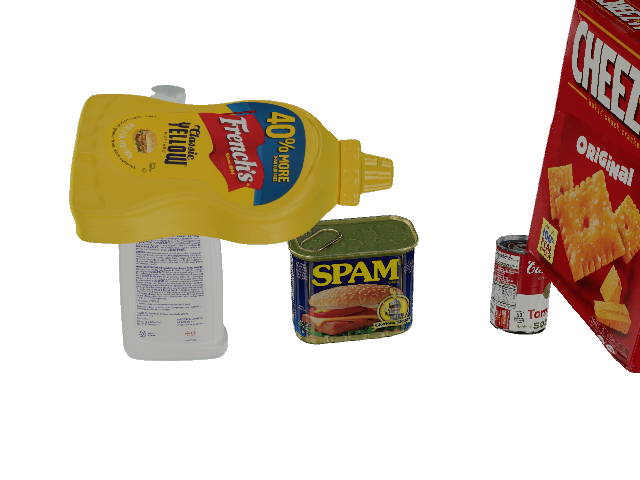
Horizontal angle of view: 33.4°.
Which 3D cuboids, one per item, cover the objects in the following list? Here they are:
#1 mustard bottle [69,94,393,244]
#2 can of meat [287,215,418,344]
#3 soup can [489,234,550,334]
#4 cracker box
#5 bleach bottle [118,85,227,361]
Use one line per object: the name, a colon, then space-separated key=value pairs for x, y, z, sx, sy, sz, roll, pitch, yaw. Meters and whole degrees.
mustard bottle: x=-0.051 y=-0.043 z=0.653 sx=0.191 sy=0.096 sz=0.058 roll=2 pitch=-36 yaw=-2
can of meat: x=0.025 y=0.032 z=0.852 sx=0.102 sy=0.084 sz=0.057 roll=-5 pitch=29 yaw=-6
soup can: x=0.235 y=0.052 z=1.251 sx=0.068 sy=0.102 sz=0.068 roll=2 pitch=16 yaw=-1
cracker box: x=0.219 y=-0.041 z=0.738 sx=0.072 sy=0.214 sz=0.164 roll=-7 pitch=34 yaw=-15
bleach bottle: x=-0.132 y=-0.015 z=0.969 sx=0.102 sy=0.251 sz=0.068 roll=0 pitch=22 yaw=-11
